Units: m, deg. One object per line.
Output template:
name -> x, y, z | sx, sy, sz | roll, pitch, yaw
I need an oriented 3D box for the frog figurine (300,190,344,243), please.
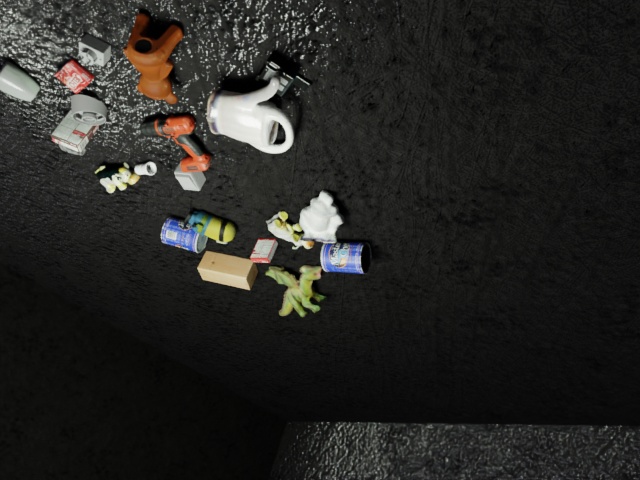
frog figurine -> 0.005, -0.079, 1.566 | 0.138, 0.124, 0.157 | 12, 110, 26

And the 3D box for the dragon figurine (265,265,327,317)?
dragon figurine -> -0.114, 0.187, 2.022 | 0.405, 0.125, 0.241 | -25, 109, 45

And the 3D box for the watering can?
watering can -> -0.172, -0.316, 1.261 | 0.224, 0.105, 0.342 | 16, 161, 6
